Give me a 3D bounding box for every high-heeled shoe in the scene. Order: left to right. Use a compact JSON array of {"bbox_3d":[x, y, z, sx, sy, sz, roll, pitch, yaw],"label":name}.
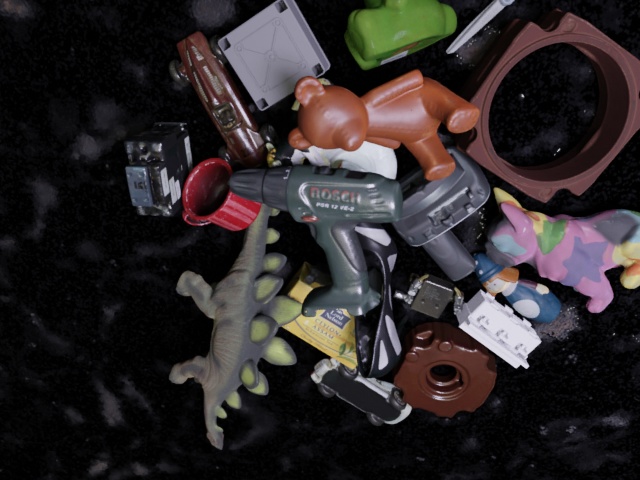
[{"bbox_3d":[0.061,0.077,0.803,0.086,0.145,0.248,-15,108,46],"label":"high-heeled shoe"}]

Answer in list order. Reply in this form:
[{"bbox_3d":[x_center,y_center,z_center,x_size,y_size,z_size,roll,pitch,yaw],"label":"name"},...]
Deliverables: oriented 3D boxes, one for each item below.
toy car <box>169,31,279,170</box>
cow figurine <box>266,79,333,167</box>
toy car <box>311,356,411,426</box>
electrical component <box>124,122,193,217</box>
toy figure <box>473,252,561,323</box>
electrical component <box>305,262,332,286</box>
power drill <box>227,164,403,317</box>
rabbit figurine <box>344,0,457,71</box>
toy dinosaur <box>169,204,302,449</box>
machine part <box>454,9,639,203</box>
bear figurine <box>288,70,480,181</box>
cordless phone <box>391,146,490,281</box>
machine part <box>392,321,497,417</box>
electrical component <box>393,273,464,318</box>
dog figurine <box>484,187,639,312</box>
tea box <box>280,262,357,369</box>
[{"bbox_3d":[-0.137,-0.191,0.763,0.089,0.053,0.202,-20,114,21],"label":"toy car"},{"bbox_3d":[-0.023,-0.136,0.737,0.167,0.068,0.098,-44,131,15],"label":"cow figurine"},{"bbox_3d":[0.075,0.266,0.957,0.201,0.056,0.073,35,118,-18],"label":"toy car"},{"bbox_3d":[-0.231,-0.100,0.775,0.058,0.134,0.114,1,116,9],"label":"electrical component"},{"bbox_3d":[0.300,0.072,0.831,0.154,0.058,0.064,31,111,-7],"label":"toy figure"},{"bbox_3d":[0.014,0.057,0.847,0.063,0.094,0.021,21,110,13],"label":"electrical component"},{"bbox_3d":[-0.001,-0.002,0.726,0.232,0.086,0.207,-2,107,14],"label":"power drill"},{"bbox_3d":[0.086,-0.312,0.638,0.159,0.121,0.170,-19,98,13],"label":"rabbit figurine"},{"bbox_3d":[-0.123,0.109,0.846,0.199,0.105,0.470,10,95,30],"label":"toy dinosaur"},{"bbox_3d":[0.287,-0.165,0.681,0.201,0.087,0.201,30,110,-12],"label":"machine part"},{"bbox_3d":[0.068,-0.139,0.652,0.196,0.132,0.120,-13,143,-25],"label":"bear figurine"},{"bbox_3d":[0.193,-0.028,0.779,0.146,0.089,0.184,-37,109,20],"label":"cordless phone"},{"bbox_3d":[0.212,0.226,0.923,0.179,0.056,0.179,3,118,6],"label":"machine part"},{"bbox_3d":[0.179,0.088,0.863,0.102,0.045,0.078,26,116,-5],"label":"electrical component"},{"bbox_3d":[0.346,-0.010,0.758,0.219,0.108,0.191,38,116,-9],"label":"dog figurine"},{"bbox_3d":[0.015,0.126,0.893,0.169,0.068,0.098,32,117,-7],"label":"tea box"}]
